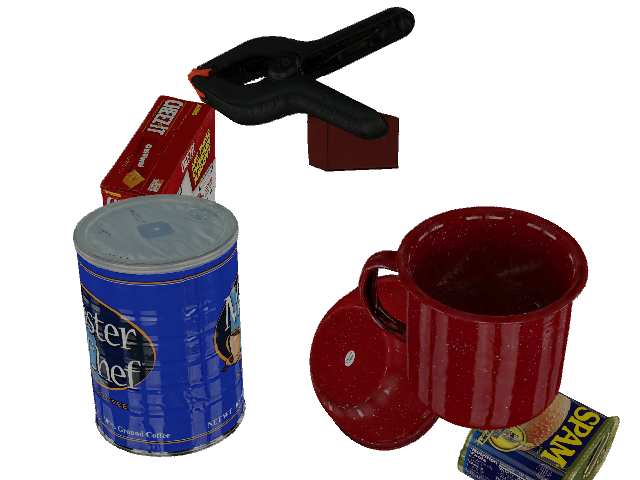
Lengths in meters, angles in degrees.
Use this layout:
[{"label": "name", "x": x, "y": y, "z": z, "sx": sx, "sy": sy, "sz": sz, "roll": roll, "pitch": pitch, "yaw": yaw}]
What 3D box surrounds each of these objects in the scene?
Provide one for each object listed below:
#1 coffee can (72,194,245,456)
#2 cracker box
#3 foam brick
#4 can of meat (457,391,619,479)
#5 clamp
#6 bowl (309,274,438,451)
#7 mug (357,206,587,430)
[{"label": "coffee can", "x": -0.102, "y": 0.054, "z": 0.697, "sx": 0.103, "sy": 0.140, "sz": 0.103, "roll": 0, "pitch": 26, "yaw": 0}, {"label": "cracker box", "x": -0.168, "y": -0.020, "z": 1.136, "sx": 0.072, "sy": 0.214, "sz": 0.164, "roll": 12, "pitch": 43, "yaw": 9}, {"label": "foam brick", "x": 0.032, "y": -0.097, "z": 1.041, "sx": 0.078, "sy": 0.051, "sz": 0.053, "roll": -4, "pitch": 14, "yaw": -21}, {"label": "can of meat", "x": 0.164, "y": 0.155, "z": 0.806, "sx": 0.084, "sy": 0.057, "sz": 0.101, "roll": 26, "pitch": 40, "yaw": 27}, {"label": "clamp", "x": -0.012, "y": -0.127, "z": 0.787, "sx": 0.172, "sy": 0.120, "sz": 0.039, "roll": 9, "pitch": -39, "yaw": 25}, {"label": "bowl", "x": 0.042, "y": 0.107, "z": 0.963, "sx": 0.162, "sy": 0.162, "sz": 0.055, "roll": 0, "pitch": -10, "yaw": 43}, {"label": "mug", "x": 0.074, "y": 0.039, "z": 0.549, "sx": 0.117, "sy": 0.081, "sz": 0.093, "roll": 13, "pitch": 39, "yaw": 20}]
